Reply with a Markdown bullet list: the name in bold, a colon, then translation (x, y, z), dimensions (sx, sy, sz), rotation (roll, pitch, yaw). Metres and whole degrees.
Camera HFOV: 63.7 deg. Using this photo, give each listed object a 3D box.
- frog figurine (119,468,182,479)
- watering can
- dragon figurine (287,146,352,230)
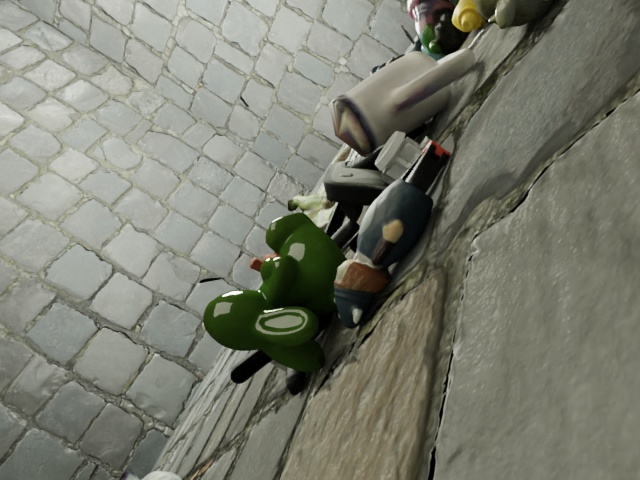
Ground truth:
- **frog figurine**: translation (-0.268, 0.451, 0.849), dimensions (0.158, 0.121, 0.140), rotation (-13, 19, 27)
- **watering can**: translation (0.119, -0.225, 0.825), dimensions (0.224, 0.103, 0.350), rotation (-31, 11, 2)
- **dragon figurine**: translation (0.004, -0.066, 1.318), dimensions (0.410, 0.121, 0.245), rotation (-60, 23, 1)
